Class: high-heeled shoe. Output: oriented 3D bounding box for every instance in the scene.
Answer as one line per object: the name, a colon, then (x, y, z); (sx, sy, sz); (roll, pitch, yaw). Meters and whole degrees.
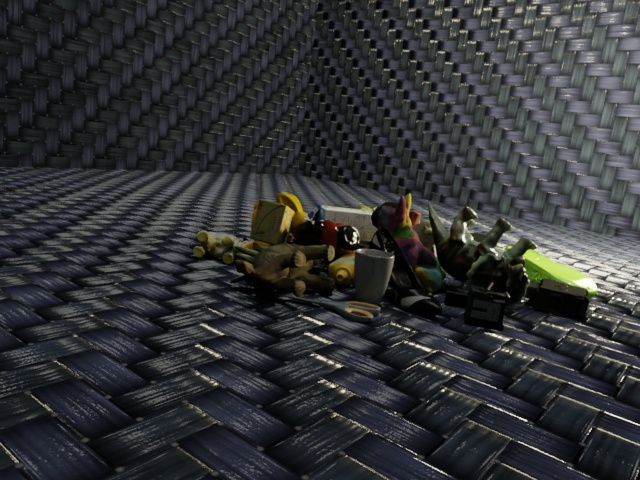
high-heeled shoe: (0.184, 0.061, 1.142); (0.086, 0.145, 0.249); (-1, 12, -31)

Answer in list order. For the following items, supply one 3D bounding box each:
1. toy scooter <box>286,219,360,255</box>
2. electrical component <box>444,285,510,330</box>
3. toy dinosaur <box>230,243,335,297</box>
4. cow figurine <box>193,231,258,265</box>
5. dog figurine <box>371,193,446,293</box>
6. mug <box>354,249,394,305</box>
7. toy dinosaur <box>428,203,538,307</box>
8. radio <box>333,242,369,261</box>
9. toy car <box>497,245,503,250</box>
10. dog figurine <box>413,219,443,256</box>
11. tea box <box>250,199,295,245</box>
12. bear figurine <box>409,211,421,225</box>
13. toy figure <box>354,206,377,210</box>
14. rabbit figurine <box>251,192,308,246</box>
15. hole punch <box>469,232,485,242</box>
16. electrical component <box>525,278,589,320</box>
toy scooter: (-0.003, -0.004, 1.300); (0.184, 0.075, 0.135); (14, -22, -41)
electrical component: (0.309, 0.128, 1.066); (0.119, 0.074, 0.048); (14, 12, 9)
toy dinosaur: (-0.068, 0.052, 1.142); (0.199, 0.105, 0.471); (7, -1, 23)
cow figurine: (-0.213, 0.020, 1.307); (0.168, 0.068, 0.098); (11, 6, 13)
dog figurine: (0.210, 0.003, 1.270); (0.192, 0.219, 0.108); (11, 15, 22)
mug: (0.106, 0.075, 1.119); (0.081, 0.107, 0.109); (8, 7, 0)
toy dinosaur: (0.348, 0.035, 1.252); (0.131, 0.192, 0.405); (39, -6, -30)
radio: (0.073, 0.018, 1.469); (0.131, 0.073, 0.230); (-4, 17, -42)
toy car: (0.447, 0.059, 1.439); (0.109, 0.102, 0.162); (4, 10, -10)
dog figurine: (0.246, -0.006, 1.528); (0.191, 0.121, 0.172); (9, -32, 22)
tea box: (-0.112, -0.037, 1.293); (0.068, 0.098, 0.169); (14, 0, 4)
bear figurine: (0.304, -0.019, 1.683); (0.120, 0.131, 0.196); (-2, 8, -22)
toy figure: (0.134, -0.043, 1.663); (0.089, 0.082, 0.180); (-6, -19, 0)
rabbit figurine: (-0.093, -0.047, 1.463); (0.173, 0.162, 0.122); (4, 0, 14)
hole punch: (0.444, 0.047, 1.585); (0.142, 0.092, 0.116); (8, 41, -9)
electrical component: (0.547, 0.133, 1.245); (0.134, 0.058, 0.115); (12, 10, 22)
